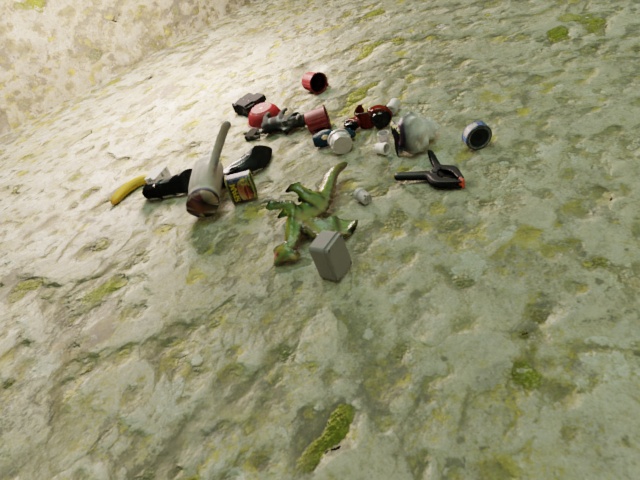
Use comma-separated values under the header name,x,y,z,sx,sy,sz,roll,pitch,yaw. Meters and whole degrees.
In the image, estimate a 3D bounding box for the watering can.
name,x,y,z,sx,sy,sz,roll,pitch,yaw
watering can,-0.357,-0.212,1.660,0.104,0.341,0.229,13,57,-20

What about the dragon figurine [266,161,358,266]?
name,x,y,z,sx,sy,sz,roll,pitch,yaw
dragon figurine,0.005,-0.075,1.490,0.415,0.119,0.246,-39,59,-21

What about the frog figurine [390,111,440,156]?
name,x,y,z,sx,sy,sz,roll,pitch,yaw
frog figurine,0.319,-0.349,1.659,0.160,0.120,0.139,-13,70,-7
